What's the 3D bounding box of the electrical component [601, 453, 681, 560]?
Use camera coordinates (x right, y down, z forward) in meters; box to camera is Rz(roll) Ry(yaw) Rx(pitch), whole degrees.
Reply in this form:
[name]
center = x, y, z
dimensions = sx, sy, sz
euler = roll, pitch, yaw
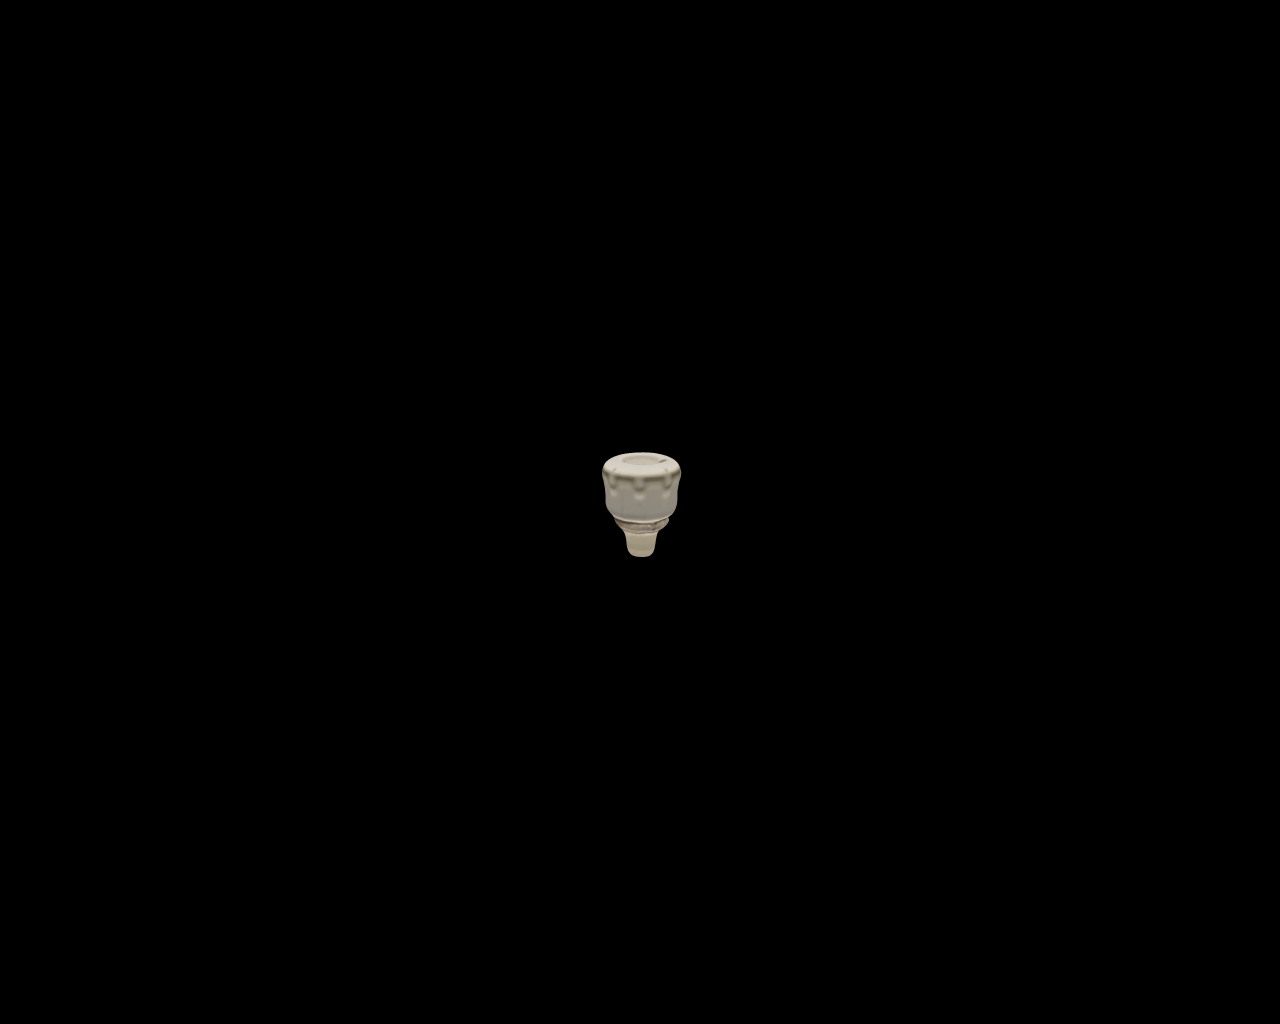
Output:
[electrical component]
center = 0.001, -0.003, 0.650
dimensions = 0.048, 0.062, 0.048
euler = 0, 17, 0
